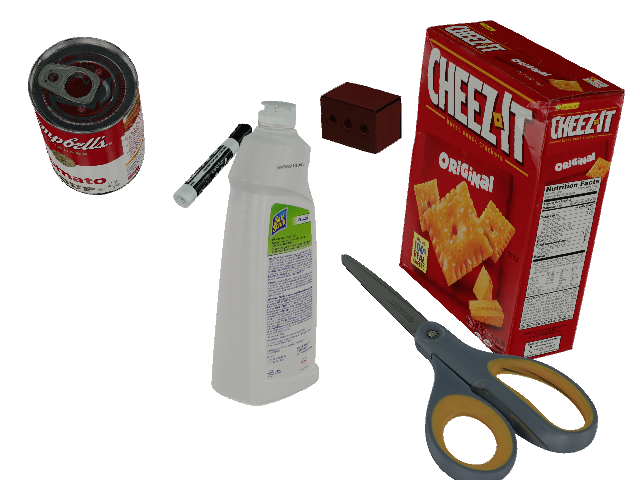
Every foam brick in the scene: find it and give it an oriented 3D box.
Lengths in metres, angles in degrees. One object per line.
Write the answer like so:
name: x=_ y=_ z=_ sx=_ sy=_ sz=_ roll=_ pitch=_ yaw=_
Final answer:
foam brick: x=0.045 y=-0.137 z=1.182 sx=0.078 sy=0.053 sz=0.051 roll=20 pitch=38 yaw=34

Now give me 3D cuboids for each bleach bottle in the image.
bleach bottle: x=-0.039 y=0.008 z=0.907 sx=0.068 sy=0.251 sz=0.102 roll=15 pitch=18 yaw=33

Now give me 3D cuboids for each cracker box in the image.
cracker box: x=0.134 y=-0.039 z=0.814 sx=0.072 sy=0.214 sz=0.164 roll=-11 pitch=32 yaw=-24

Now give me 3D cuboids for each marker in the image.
marker: x=-0.105 y=-0.078 z=1.074 sx=0.020 sy=0.020 sz=0.121 roll=0 pitch=41 yaw=43

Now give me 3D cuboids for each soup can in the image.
soup can: x=-0.153 y=-0.080 z=0.711 sx=0.068 sy=0.068 sz=0.102 roll=0 pitch=-21 yaw=-7

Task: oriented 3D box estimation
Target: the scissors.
scissors: x=0.056 y=0.070 z=0.593 sx=0.202 sy=0.016 sz=0.096 roll=27 pitch=49 yaw=36
